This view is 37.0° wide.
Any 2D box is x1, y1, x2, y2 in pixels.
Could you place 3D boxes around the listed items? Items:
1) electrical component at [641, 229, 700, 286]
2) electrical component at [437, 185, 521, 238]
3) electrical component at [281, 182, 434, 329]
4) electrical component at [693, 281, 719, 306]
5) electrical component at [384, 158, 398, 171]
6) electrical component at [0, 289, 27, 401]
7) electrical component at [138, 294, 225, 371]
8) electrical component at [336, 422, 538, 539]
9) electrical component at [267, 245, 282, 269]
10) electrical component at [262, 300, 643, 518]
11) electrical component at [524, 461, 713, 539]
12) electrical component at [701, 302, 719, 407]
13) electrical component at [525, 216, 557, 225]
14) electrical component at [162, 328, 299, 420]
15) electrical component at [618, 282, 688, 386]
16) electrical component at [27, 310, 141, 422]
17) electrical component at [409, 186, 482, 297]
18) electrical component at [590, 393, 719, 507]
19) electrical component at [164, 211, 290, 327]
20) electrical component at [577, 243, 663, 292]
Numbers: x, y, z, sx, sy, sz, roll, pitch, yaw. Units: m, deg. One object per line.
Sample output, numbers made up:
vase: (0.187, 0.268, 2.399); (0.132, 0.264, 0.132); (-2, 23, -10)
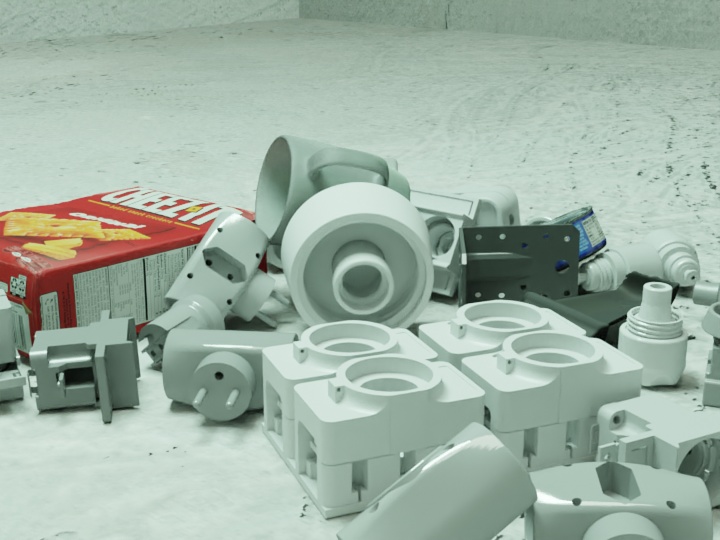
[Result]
electrical component: (0.253, -0.006, 0.865); (0.040, 0.040, 0.078); (-2, 18, -6)
electrical component: (0.089, -0.042, 0.939); (0.095, 0.053, 0.059); (-1, 16, 26)
electrical component: (0.000, 0.000, 0.744); (0.108, 0.108, 0.060); (-1, 24, -5)
electrical component: (0.274, 0.021, 0.779); (0.062, 0.043, 0.043); (9, 20, 29)
electrical component: (0.003, -0.075, 1.044); (0.096, 0.061, 0.061); (1, 18, 2)
electrical component: (-0.271, 0.050, 0.646); (0.121, 0.063, 0.079); (-8, 19, -24)
electrical component: (-0.119, 0.042, 0.714); (0.040, 0.040, 0.046); (10, 26, 29)
electrical component: (0.031, 0.110, 0.475); (0.077, 0.044, 0.079); (-37, -10, -12)
electrical component: (-0.038, -0.040, 0.951); (0.138, 0.052, 0.074); (-10, 20, -30)
electrical component: (0.049, 0.068, 0.599); (0.186, 0.060, 0.105); (-7, 19, -21)
electrical component: (0.113, 0.120, 0.467); (0.077, 0.043, 0.079); (1, 18, 3)
electrical component: (0.234, 0.051, 0.662); (0.048, 0.055, 0.066); (7, 19, 19)
electrical component: (0.175, -0.029, 0.939); (0.044, 0.044, 0.065); (14, 18, 37)
electrical component: (-0.079, 0.064, 0.638); (0.077, 0.043, 0.079); (2, 18, 5)
electrical component: (0.188, 0.040, 0.686); (0.043, 0.062, 0.043); (0, 18, 0)
electrical component: (-0.168, 0.058, 0.659); (0.064, 0.042, 0.081); (-4, 17, -9)
electrical component: (0.041, -0.025, 0.876); (0.121, 0.078, 0.063); (14, -7, 36)
electrical component: (0.157, 0.093, 0.553); (0.081, 0.042, 0.064); (-8, 18, -26)
electrical component: (-0.088, 0.011, 0.774); (0.079, 0.077, 0.043); (35, -22, -12)
electrical component: (0.200, 0.002, 0.841); (0.078, 0.040, 0.040); (-8, 19, -23)
